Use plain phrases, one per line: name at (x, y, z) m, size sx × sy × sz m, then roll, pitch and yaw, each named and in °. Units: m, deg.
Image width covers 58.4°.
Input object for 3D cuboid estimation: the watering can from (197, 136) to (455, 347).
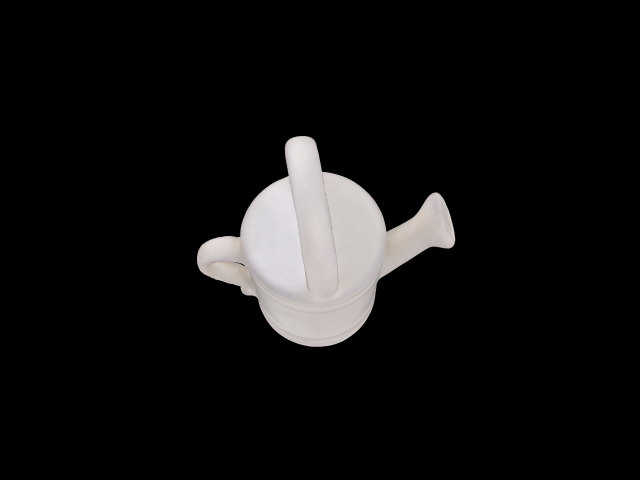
watering can at (0.003, -0.001, 0.401) m, size 0.173 × 0.194 × 0.100 m, roll -27°, pitch 68°, yaw -11°
